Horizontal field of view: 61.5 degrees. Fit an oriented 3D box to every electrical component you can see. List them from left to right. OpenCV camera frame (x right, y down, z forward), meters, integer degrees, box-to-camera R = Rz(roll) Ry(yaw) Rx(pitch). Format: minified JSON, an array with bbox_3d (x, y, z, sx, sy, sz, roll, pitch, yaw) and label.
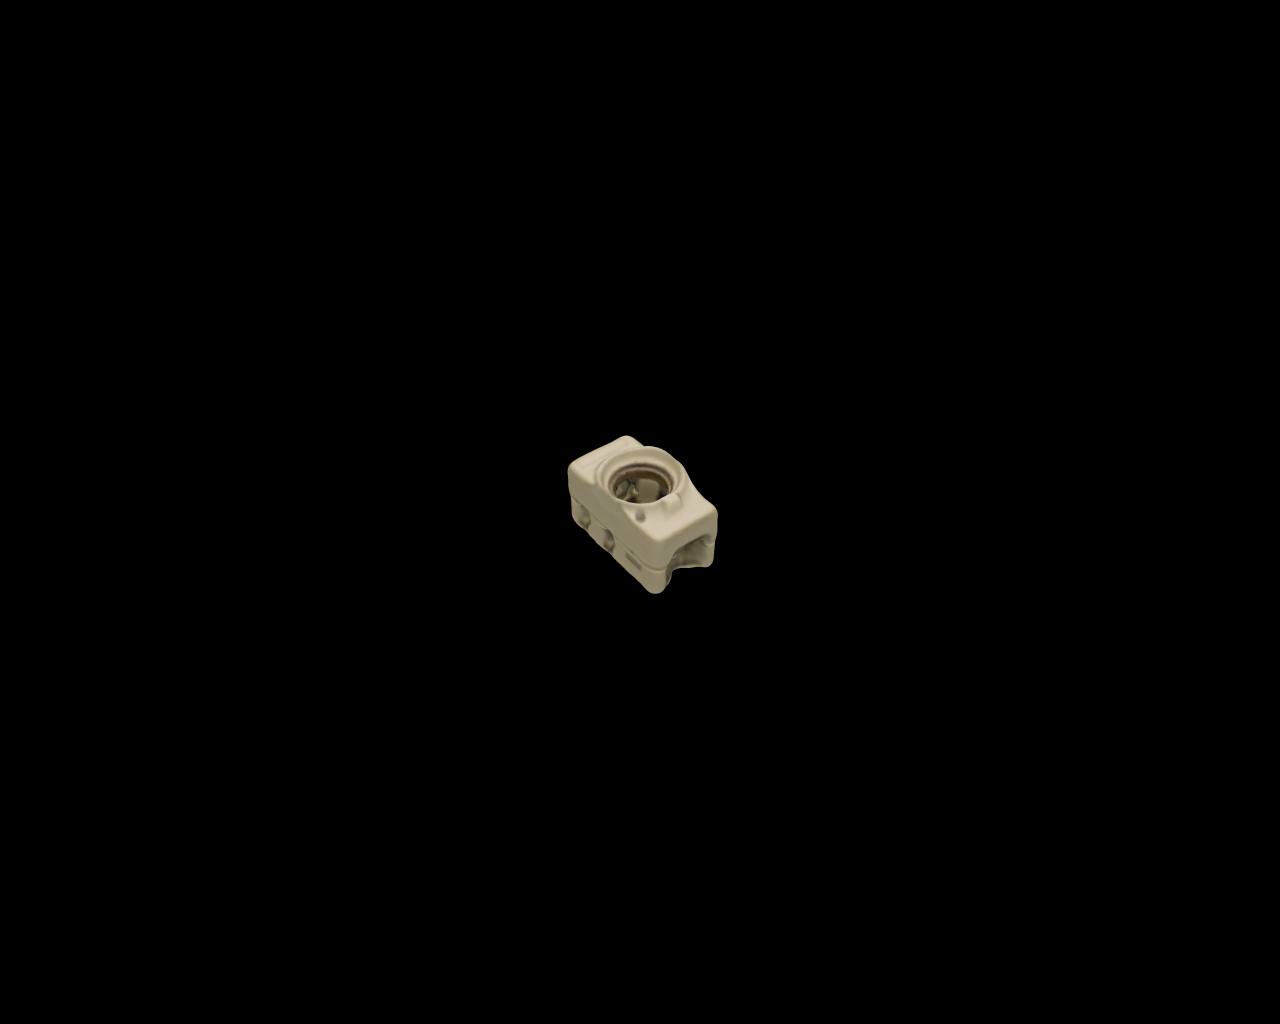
[{"bbox_3d":[0.001,-0.003,0.650,0.050,0.055,0.089,-27,49,-26],"label":"electrical component"}]
